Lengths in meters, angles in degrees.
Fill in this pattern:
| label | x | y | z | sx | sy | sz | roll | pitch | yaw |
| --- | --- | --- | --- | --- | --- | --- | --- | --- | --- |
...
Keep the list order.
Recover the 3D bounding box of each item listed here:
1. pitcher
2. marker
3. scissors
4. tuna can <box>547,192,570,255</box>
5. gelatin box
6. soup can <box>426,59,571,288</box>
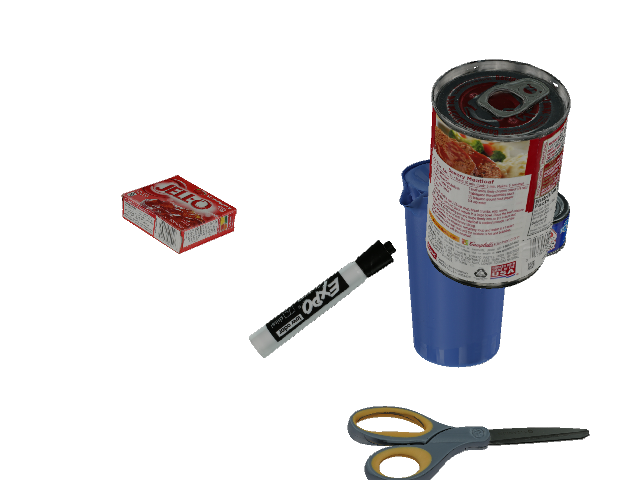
| label | x | y | z | sx | sy | sz | roll | pitch | yaw |
| --- | --- | --- | --- | --- | --- | --- | --- | --- | --- |
| pitcher | 0.176 | 0.024 | 1.309 | 0.149 | 0.243 | 0.145 | 1 | 22 | 9 |
| marker | 0.003 | 0.040 | 0.754 | 0.121 | 0.020 | 0.020 | -37 | 1 | -1 |
| scissors | 0.120 | 0.174 | 0.872 | 0.202 | 0.016 | 0.096 | 7 | 35 | 6 |
| tuna can | 0.170 | -0.020 | 0.917 | 0.086 | 0.034 | 0.086 | 2 | 30 | -1 |
| gelatin box | -0.139 | -0.028 | 1.042 | 0.089 | 0.030 | 0.073 | 30 | 36 | 32 |
| soup can | 0.090 | -0.033 | 0.557 | 0.068 | 0.102 | 0.068 | -1 | 42 | 1 |
